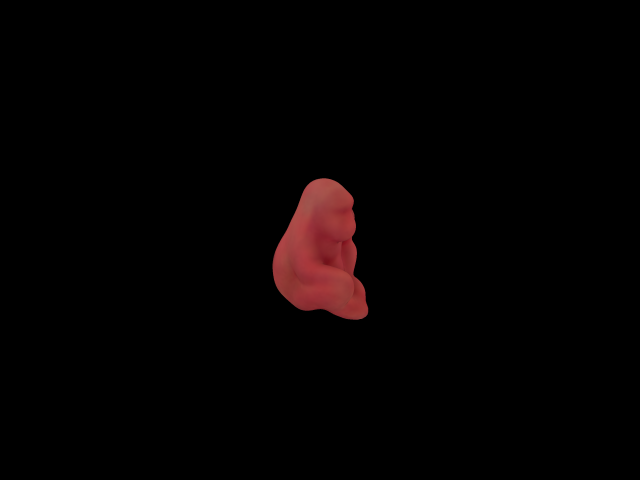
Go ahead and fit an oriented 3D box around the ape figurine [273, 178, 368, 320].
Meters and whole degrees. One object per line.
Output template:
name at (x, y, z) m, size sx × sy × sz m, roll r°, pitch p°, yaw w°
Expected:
ape figurine at (0.004, 0.001, 0.400) m, size 0.076 × 0.092 × 0.078 m, roll 14°, pitch 36°, yaw 20°
